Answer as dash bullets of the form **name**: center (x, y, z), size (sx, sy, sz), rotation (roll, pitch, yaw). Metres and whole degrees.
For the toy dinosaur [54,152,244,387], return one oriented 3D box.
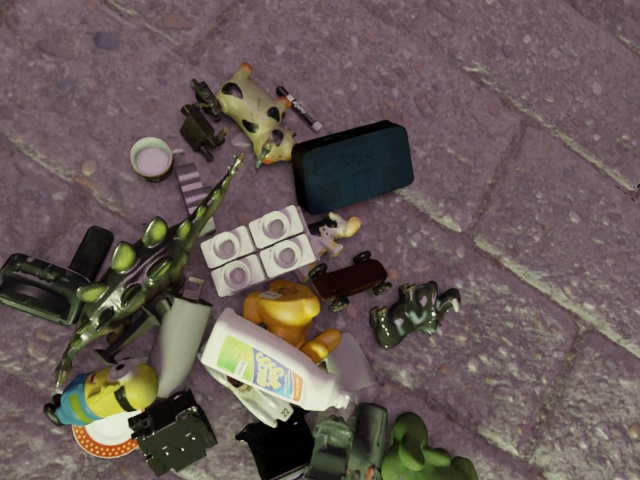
- **toy dinosaur**: center (-0.281, 0.045, 0.891), size (0.105, 0.198, 0.471), rotation (37, 77, -3)

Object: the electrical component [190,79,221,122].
- **electrical component**: center (-0.219, -0.272, 1.025), size (0.021, 0.063, 0.094), rotation (-32, 89, -15)

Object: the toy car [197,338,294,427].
- **toy car**: center (-0.130, 0.245, 0.954), size (0.202, 0.056, 0.073), rotation (39, 75, 11)

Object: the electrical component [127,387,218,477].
- **electrical component**: center (-0.241, 0.328, 0.901), size (0.115, 0.058, 0.134), rotation (-26, 126, -12)

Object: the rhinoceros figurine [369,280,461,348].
- **rhinoceros figurine**: center (0.189, 0.140, 1.050), size (0.190, 0.073, 0.112), rotation (-27, 87, -15)

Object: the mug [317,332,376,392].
- **mug**: center (0.037, 0.232, 1.003), size (0.110, 0.080, 0.107), rotation (-15, 74, -10)

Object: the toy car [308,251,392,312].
- **toy car**: center (0.055, 0.077, 0.999), size (0.202, 0.053, 0.089), rotation (-15, 69, -48)

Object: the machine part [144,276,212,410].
- **machine part**: center (-0.247, 0.181, 0.929), size (0.079, 0.079, 0.243), rotation (19, 86, -10)

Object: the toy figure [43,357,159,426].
- **toy figure**: center (-0.347, 0.248, 0.866), size (0.180, 0.082, 0.089), rotation (-26, 127, 9)

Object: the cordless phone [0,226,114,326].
- **cordless phone**: center (-0.453, 0.042, 0.926), size (0.146, 0.088, 0.184), rotation (22, 66, -8)

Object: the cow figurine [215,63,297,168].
- **cow figurine**: center (-0.117, -0.227, 1.032), size (0.195, 0.085, 0.127), rotation (43, 69, -6)

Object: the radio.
- **radio**: center (0.063, -0.143, 1.039), size (0.230, 0.073, 0.130), rotation (-19, 117, -16)

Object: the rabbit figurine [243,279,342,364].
- **rabbit figurine**: center (-0.045, 0.170, 0.969), size (0.163, 0.122, 0.173), rotation (8, 105, 21)

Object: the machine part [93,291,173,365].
- **machine part**: center (-0.288, 0.139, 0.845), size (0.039, 0.084, 0.139), rotation (44, 67, 3)

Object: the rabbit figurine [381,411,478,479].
- **rabbit figurine**: center (0.177, 0.404, 0.984), size (0.159, 0.121, 0.170), rotation (6, 48, -50)

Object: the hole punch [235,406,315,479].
- **hole punch**: center (-0.065, 0.374, 0.957), size (0.142, 0.092, 0.116), rotation (-20, 49, -11)

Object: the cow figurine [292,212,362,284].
- **cow figurine**: center (-0.002, -0.003, 1.034), size (0.098, 0.068, 0.167), rotation (46, 75, 2)

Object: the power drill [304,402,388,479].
- **power drill**: center (0.057, 0.394, 0.929), size (0.207, 0.086, 0.232), rotation (36, 61, -48)

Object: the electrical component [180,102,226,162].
- **electrical component**: center (-0.221, -0.209, 1.012), size (0.102, 0.078, 0.045), rotation (48, 52, 3)
